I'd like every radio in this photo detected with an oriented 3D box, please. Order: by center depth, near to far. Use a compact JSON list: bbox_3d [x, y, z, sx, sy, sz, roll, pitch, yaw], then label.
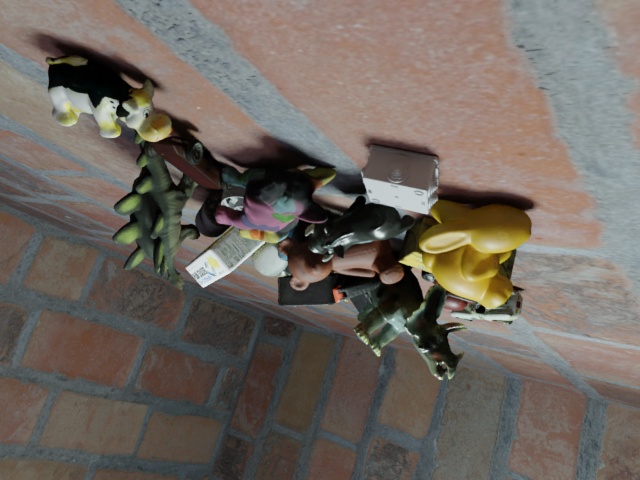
[{"bbox_3d":[-0.019,0.116,1.302,0.131,0.073,0.229,-2,176,9],"label":"radio"}]

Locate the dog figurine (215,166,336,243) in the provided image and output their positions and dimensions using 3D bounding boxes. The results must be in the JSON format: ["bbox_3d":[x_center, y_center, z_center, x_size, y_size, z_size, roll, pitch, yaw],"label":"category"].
[{"bbox_3d":[-0.055,-0.059,0.867,0.219,0.108,0.191,2,161,39],"label":"dog figurine"}]

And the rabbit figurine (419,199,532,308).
[{"bbox_3d":[0.228,-0.002,0.775,0.162,0.122,0.173,26,151,-1],"label":"rabbit figurine"}]

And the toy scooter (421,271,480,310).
[{"bbox_3d":[0.294,0.102,1.116,0.135,0.075,0.183,11,160,30],"label":"toy scooter"}]

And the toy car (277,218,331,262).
[{"bbox_3d":[-0.002,-0.003,1.056,0.162,0.109,0.103,8,-164,-9],"label":"toy car"}]

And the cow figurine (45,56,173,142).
[{"bbox_3d":[-0.276,-0.190,0.709,0.167,0.068,0.098,15,136,7],"label":"cow figurine"}]

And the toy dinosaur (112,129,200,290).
[{"bbox_3d":[-0.294,-0.061,0.972,0.105,0.199,0.470,6,132,5],"label":"toy dinosaur"}]

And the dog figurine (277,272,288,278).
[{"bbox_3d":[-0.048,0.080,1.452,0.172,0.121,0.190,-20,136,10],"label":"dog figurine"}]

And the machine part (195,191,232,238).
[{"bbox_3d":[-0.224,-0.053,1.162,0.079,0.079,0.243,22,167,-16],"label":"machine part"}]

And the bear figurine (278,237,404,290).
[{"bbox_3d":[0.031,0.028,0.951,0.196,0.120,0.132,-14,-167,-6],"label":"bear figurine"}]

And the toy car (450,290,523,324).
[{"bbox_3d":[0.359,0.141,1.184,0.056,0.073,0.202,21,166,-25],"label":"toy car"}]

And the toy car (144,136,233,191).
[{"bbox_3d":[-0.211,-0.131,0.891,0.089,0.053,0.202,13,170,16],"label":"toy car"}]

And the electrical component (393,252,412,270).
[{"bbox_3d":[0.167,0.044,1.156,0.094,0.021,0.063,4,160,45],"label":"electrical component"}]

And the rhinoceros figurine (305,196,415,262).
[{"bbox_3d":[0.055,-0.016,0.831,0.190,0.112,0.073,-17,110,51],"label":"rhinoceros figurine"}]

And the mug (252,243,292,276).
[{"bbox_3d":[-0.089,0.034,1.182,0.109,0.081,0.107,40,148,0],"label":"mug"}]

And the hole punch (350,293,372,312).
[{"bbox_3d":[0.154,0.168,1.568,0.115,0.092,0.142,53,158,-13],"label":"hole punch"}]

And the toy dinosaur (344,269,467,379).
[{"bbox_3d":[0.147,0.114,1.094,0.131,0.192,0.405,53,-175,-30],"label":"toy dinosaur"}]

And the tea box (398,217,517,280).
[{"bbox_3d":[0.231,0.027,0.914,0.170,0.068,0.098,18,166,-3],"label":"tea box"}]
